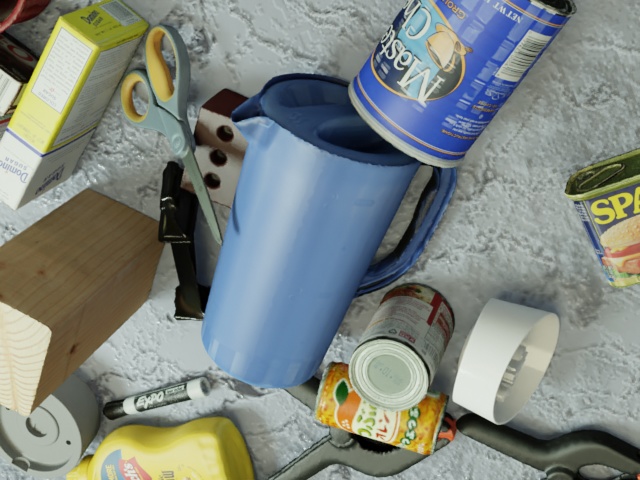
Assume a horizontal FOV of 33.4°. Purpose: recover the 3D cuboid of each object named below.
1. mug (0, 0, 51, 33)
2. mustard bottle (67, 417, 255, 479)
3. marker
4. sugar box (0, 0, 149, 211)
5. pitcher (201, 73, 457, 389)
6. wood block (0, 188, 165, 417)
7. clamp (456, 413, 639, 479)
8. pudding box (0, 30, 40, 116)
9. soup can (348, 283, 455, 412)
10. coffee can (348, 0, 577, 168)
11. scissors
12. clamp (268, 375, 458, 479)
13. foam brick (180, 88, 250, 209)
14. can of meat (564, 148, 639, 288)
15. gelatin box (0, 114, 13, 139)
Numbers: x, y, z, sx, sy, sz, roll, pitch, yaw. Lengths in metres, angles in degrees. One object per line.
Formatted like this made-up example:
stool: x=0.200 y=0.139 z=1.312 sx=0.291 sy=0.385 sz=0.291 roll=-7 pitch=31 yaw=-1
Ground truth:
mug: x=-0.255 y=-0.219 z=0.863 sx=0.117 sy=0.081 sz=0.093 roll=-26 pitch=101 yaw=15
mustard bottle: x=-0.164 y=0.226 z=1.042 sx=0.192 sy=0.058 sz=0.096 roll=-8 pitch=113 yaw=23
marker: x=-0.160 y=0.155 z=1.032 sx=0.121 sy=0.020 sz=0.020 roll=-17 pitch=106 yaw=25
sugar box: x=-0.214 y=-0.114 z=0.892 sx=0.048 sy=0.093 sz=0.176 roll=39 pitch=119 yaw=1
pitcher: x=-0.006 y=0.001 z=0.859 sx=0.149 sy=0.144 sz=0.243 roll=33 pitch=123 yaw=18
wood block: x=-0.219 y=0.044 z=0.898 sx=0.090 sy=0.205 sz=0.091 roll=25 pitch=118 yaw=7
clamp: x=0.199 y=0.192 z=0.912 sx=0.172 sy=0.039 sz=0.120 roll=-15 pitch=112 yaw=19
pudding box: x=-0.283 y=-0.154 z=0.899 sx=0.113 sy=0.090 sz=0.039 roll=39 pitch=107 yaw=0
soup can: x=0.068 y=0.087 z=0.875 sx=0.068 sy=0.102 sz=0.068 roll=7 pitch=115 yaw=16
coffee can: x=0.099 y=-0.137 z=0.766 sx=0.103 sy=0.102 sz=0.140 roll=36 pitch=119 yaw=1
scissors: x=-0.123 y=-0.077 z=0.866 sx=0.096 sy=0.016 sz=0.202 roll=-26 pitch=69 yaw=43
clamp: x=0.017 y=0.177 z=0.965 sx=0.210 sy=0.036 sz=0.164 roll=6 pitch=106 yaw=14
foam brick: x=-0.075 y=-0.076 z=0.883 sx=0.053 sy=0.051 sz=0.078 roll=23 pitch=118 yaw=9
can of meat: x=0.246 y=-0.021 z=0.793 sx=0.102 sy=0.057 sz=0.084 roll=-20 pitch=107 yaw=26
gelatin box: x=-0.298 y=-0.119 z=0.921 sx=0.073 sy=0.089 sz=0.030 roll=41 pitch=110 yaw=-2
